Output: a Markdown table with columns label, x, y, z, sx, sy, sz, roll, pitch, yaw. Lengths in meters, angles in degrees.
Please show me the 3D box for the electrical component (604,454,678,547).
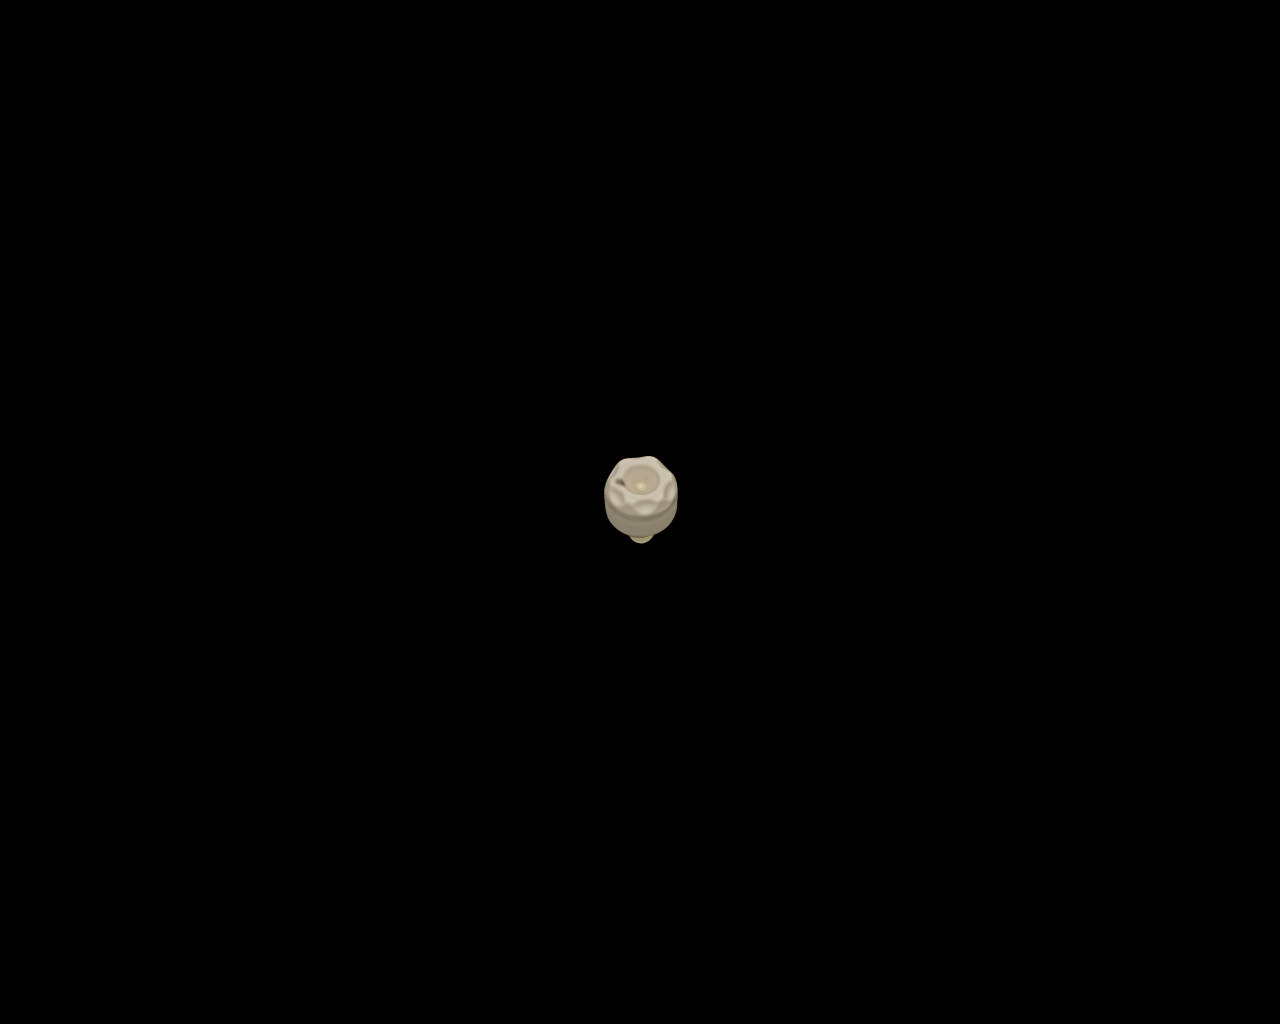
| label | x | y | z | sx | sy | sz | roll | pitch | yaw |
| --- | --- | --- | --- | --- | --- | --- | --- | --- | --- |
| electrical component | 0.001 | -0.003 | 0.650 | 0.043 | 0.043 | 0.062 | 0 | -35 | 0 |
